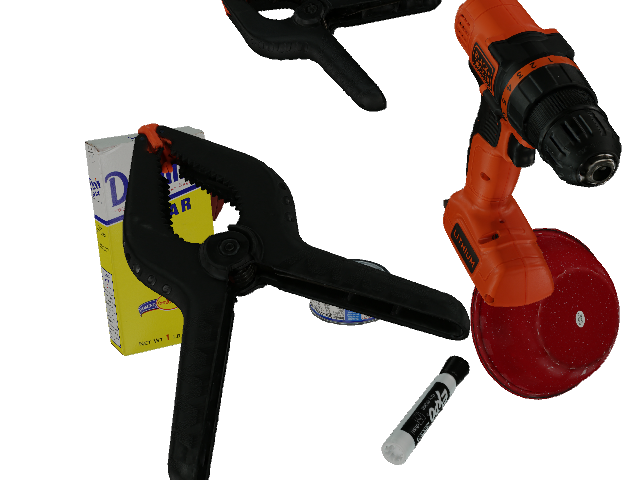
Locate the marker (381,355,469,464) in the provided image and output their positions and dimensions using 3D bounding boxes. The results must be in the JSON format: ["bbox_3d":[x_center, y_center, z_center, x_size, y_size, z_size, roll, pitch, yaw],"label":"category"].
[{"bbox_3d":[0.078,0.118,0.765,0.020,0.020,0.120,0,25,32],"label":"marker"}]

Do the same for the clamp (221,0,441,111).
[{"bbox_3d":[0.006,-0.174,0.827,0.172,0.120,0.039,28,-27,20],"label":"clamp"}]

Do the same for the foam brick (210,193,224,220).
[{"bbox_3d":[-0.137,-0.061,1.107,0.078,0.051,0.053,11,32,5],"label":"foam brick"}]

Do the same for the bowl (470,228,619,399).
[{"bbox_3d":[0.219,0.069,0.978,0.161,0.162,0.055,0,1,-25],"label":"bowl"}]

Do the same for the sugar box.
[{"bbox_3d":[-0.136,-0.001,0.886,0.093,0.176,0.048,-12,19,-25],"label":"sugar box"}]

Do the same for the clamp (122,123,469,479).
[{"bbox_3d":[-0.033,0.012,0.558,0.164,0.210,0.036,-23,-32,-9],"label":"clamp"}]

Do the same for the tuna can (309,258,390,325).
[{"bbox_3d":[0.031,0.051,1.088,0.086,0.034,0.086,-2,25,1],"label":"tuna can"}]

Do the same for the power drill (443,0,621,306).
[{"bbox_3d":[0.132,-0.047,0.700,0.057,0.188,0.184,-8,43,-11],"label":"power drill"}]
